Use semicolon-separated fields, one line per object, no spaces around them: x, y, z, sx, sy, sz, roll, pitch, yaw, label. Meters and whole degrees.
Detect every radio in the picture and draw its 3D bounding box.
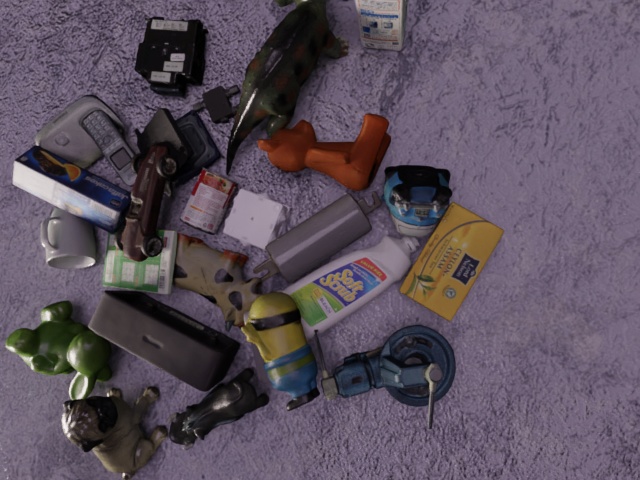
-0.256;0.163;0.909;0.230;0.131;0.073;26;90;10;radio

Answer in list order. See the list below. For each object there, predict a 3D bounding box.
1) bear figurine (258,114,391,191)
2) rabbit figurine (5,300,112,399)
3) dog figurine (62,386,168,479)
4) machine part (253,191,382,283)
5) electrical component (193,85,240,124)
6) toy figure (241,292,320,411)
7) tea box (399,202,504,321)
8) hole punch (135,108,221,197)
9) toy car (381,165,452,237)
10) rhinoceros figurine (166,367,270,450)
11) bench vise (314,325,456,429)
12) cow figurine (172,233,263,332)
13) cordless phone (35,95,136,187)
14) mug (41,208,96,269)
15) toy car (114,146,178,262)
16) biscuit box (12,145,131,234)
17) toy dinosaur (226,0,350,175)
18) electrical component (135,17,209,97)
0.007;-0.159;0.901;0.196;0.120;0.132;23;86;15;bear figurine
-0.426;0.199;0.922;0.170;0.121;0.158;-1;115;33;rabbit figurine
-0.350;0.331;0.882;0.121;0.190;0.172;-15;85;8;dog figurine
-0.002;-0.003;0.900;0.243;0.079;0.079;-33;82;-2;machine part
-0.185;-0.244;0.983;0.094;0.021;0.063;-21;83;7;electrical component
-0.053;0.168;0.840;0.089;0.082;0.180;-27;82;-1;toy figure
0.211;0.035;0.875;0.098;0.068;0.169;29;90;11;tea box
-0.255;-0.165;0.966;0.116;0.092;0.142;-35;83;35;hole punch
0.156;-0.057;0.863;0.109;0.162;0.102;2;117;2;toy car
-0.173;0.287;0.895;0.190;0.112;0.073;-34;86;25;rhinoceros figurine
0.112;0.194;0.803;0.224;0.240;0.128;-2;82;-7;bench vise
-0.174;0.076;0.926;0.195;0.085;0.127;21;91;13;cow figurine
-0.410;-0.156;0.985;0.146;0.088;0.184;-36;86;4;cordless phone
-0.462;-0.011;0.973;0.081;0.109;0.107;-18;68;18;mug
-0.299;-0.063;0.913;0.089;0.053;0.202;11;90;38;toy car
-0.437;-0.090;0.961;0.203;0.063;0.059;27;128;-6;biscuit box
-0.061;-0.289;0.881;0.131;0.192;0.404;28;89;12;toy dinosaur
-0.273;-0.334;0.986;0.115;0.058;0.134;9;87;12;electrical component
